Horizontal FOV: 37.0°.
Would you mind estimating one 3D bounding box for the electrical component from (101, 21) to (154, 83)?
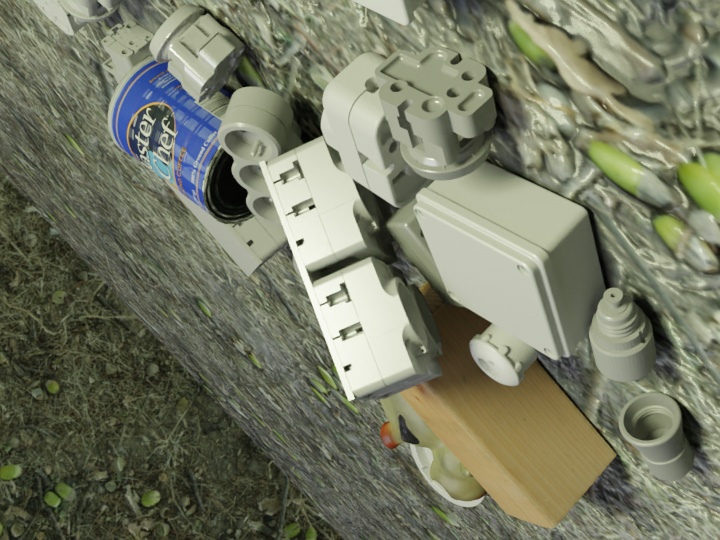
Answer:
[{"bbox_3d":[-0.217,-0.204,1.048,0.081,0.042,0.063,35,157,31],"label":"electrical component"}]

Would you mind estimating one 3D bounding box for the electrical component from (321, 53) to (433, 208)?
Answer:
[{"bbox_3d":[0.014,-0.095,0.723,0.059,0.054,0.095,36,161,30],"label":"electrical component"}]

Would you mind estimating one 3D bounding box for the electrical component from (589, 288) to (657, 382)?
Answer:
[{"bbox_3d":[0.168,0.039,0.694,0.040,0.040,0.078,32,159,38],"label":"electrical component"}]

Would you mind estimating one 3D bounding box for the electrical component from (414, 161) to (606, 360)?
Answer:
[{"bbox_3d":[0.101,-0.009,0.712,0.109,0.056,0.108,32,159,39],"label":"electrical component"}]

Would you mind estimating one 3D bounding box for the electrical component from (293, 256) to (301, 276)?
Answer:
[{"bbox_3d":[-0.040,-0.014,1.065,0.045,0.045,0.055,46,163,-2],"label":"electrical component"}]

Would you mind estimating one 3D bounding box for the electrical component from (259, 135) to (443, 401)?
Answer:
[{"bbox_3d":[0.000,0.000,0.812,0.186,0.060,0.105,69,-168,11],"label":"electrical component"}]

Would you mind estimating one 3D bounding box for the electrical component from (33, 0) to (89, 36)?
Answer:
[{"bbox_3d":[-0.281,-0.269,1.029,0.080,0.051,0.080,41,163,15],"label":"electrical component"}]

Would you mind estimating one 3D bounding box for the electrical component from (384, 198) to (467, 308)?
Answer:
[{"bbox_3d":[0.057,-0.019,0.814,0.083,0.047,0.076,51,163,-18],"label":"electrical component"}]

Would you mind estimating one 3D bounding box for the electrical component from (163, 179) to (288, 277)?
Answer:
[{"bbox_3d":[-0.148,-0.088,1.102,0.186,0.060,0.105,49,167,-2],"label":"electrical component"}]

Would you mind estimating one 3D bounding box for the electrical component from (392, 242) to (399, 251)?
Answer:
[{"bbox_3d":[-0.009,-0.010,0.943,0.047,0.077,0.065,44,164,5],"label":"electrical component"}]

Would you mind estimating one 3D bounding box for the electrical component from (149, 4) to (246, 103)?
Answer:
[{"bbox_3d":[-0.133,-0.179,0.878,0.057,0.058,0.078,43,164,-1],"label":"electrical component"}]

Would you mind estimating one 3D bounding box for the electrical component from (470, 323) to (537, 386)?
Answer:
[{"bbox_3d":[0.117,0.053,0.812,0.048,0.062,0.048,41,163,15],"label":"electrical component"}]

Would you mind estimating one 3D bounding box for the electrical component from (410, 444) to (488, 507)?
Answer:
[{"bbox_3d":[0.111,0.187,1.134,0.108,0.060,0.108,31,136,36],"label":"electrical component"}]

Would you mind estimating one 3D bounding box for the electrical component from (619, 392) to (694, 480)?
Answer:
[{"bbox_3d":[0.217,0.123,0.777,0.044,0.044,0.065,28,161,45],"label":"electrical component"}]

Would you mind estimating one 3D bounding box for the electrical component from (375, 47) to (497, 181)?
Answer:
[{"bbox_3d":[0.048,-0.091,0.645,0.078,0.058,0.057,33,157,36],"label":"electrical component"}]

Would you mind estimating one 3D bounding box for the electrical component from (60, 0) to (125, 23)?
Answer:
[{"bbox_3d":[-0.239,-0.256,0.951,0.078,0.058,0.057,43,161,6],"label":"electrical component"}]

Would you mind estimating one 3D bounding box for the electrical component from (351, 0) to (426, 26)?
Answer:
[{"bbox_3d":[0.001,-0.185,0.548,0.100,0.048,0.099,34,160,34],"label":"electrical component"}]

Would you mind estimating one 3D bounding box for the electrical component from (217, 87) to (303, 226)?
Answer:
[{"bbox_3d":[-0.071,-0.104,0.889,0.052,0.073,0.138,7,150,16],"label":"electrical component"}]
